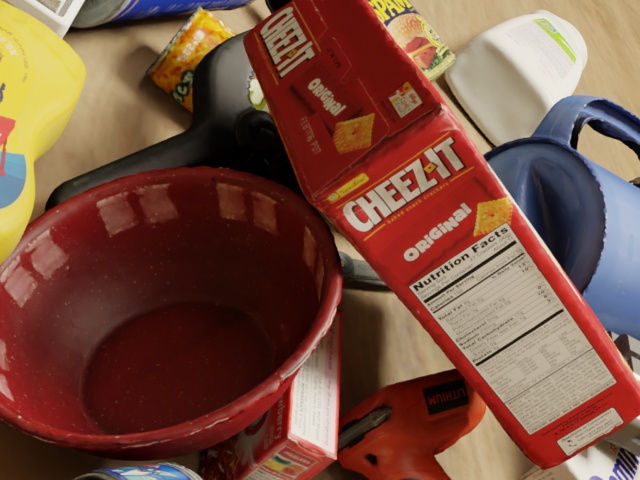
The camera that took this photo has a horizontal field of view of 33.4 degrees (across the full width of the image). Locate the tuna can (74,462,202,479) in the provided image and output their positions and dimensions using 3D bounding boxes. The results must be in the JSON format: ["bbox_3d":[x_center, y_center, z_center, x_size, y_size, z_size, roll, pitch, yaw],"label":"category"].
[{"bbox_3d":[-0.068,0.126,0.389,0.033,0.086,0.086,5,52,-42],"label":"tuna can"}]

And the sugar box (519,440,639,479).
[{"bbox_3d":[0.204,0.196,0.649,0.093,0.048,0.176,-19,72,-53],"label":"sugar box"}]

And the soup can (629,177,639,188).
[{"bbox_3d":[0.301,0.001,0.926,0.102,0.069,0.068,36,36,-18],"label":"soup can"}]

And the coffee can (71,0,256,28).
[{"bbox_3d":[-0.101,-0.186,0.644,0.103,0.103,0.140,54,35,9],"label":"coffee can"}]

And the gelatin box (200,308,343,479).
[{"bbox_3d":[-0.023,0.077,0.495,0.030,0.073,0.089,29,39,-24],"label":"gelatin box"}]

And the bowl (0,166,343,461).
[{"bbox_3d":[-0.067,0.039,0.459,0.162,0.055,0.162,-6,42,5],"label":"bowl"}]

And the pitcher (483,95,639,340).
[{"bbox_3d":[0.208,0.011,0.753,0.242,0.149,0.145,15,45,-42],"label":"pitcher"}]

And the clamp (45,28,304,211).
[{"bbox_3d":[-0.045,-0.050,0.575,0.164,0.036,0.210,25,58,-20],"label":"clamp"}]

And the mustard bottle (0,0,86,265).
[{"bbox_3d":[-0.169,-0.033,0.460,0.096,0.058,0.191,26,40,-17],"label":"mustard bottle"}]

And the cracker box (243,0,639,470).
[{"bbox_3d":[0.058,-0.009,0.522,0.213,0.072,0.164,49,10,-34],"label":"cracker box"}]

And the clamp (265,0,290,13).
[{"bbox_3d":[0.007,-0.108,0.740,0.171,0.039,0.120,39,44,-22],"label":"clamp"}]

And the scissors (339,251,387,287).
[{"bbox_3d":[-0.004,0.001,0.642,0.201,0.016,0.096,-8,63,-50],"label":"scissors"}]

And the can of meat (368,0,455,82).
[{"bbox_3d":[0.049,-0.145,0.808,0.084,0.058,0.102,50,35,-1],"label":"can of meat"}]

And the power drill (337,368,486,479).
[{"bbox_3d":[0.094,0.160,0.555,0.184,0.057,0.188,-1,56,-52],"label":"power drill"}]

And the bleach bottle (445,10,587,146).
[{"bbox_3d":[0.200,-0.158,0.980,0.102,0.068,0.250,51,32,3],"label":"bleach bottle"}]
